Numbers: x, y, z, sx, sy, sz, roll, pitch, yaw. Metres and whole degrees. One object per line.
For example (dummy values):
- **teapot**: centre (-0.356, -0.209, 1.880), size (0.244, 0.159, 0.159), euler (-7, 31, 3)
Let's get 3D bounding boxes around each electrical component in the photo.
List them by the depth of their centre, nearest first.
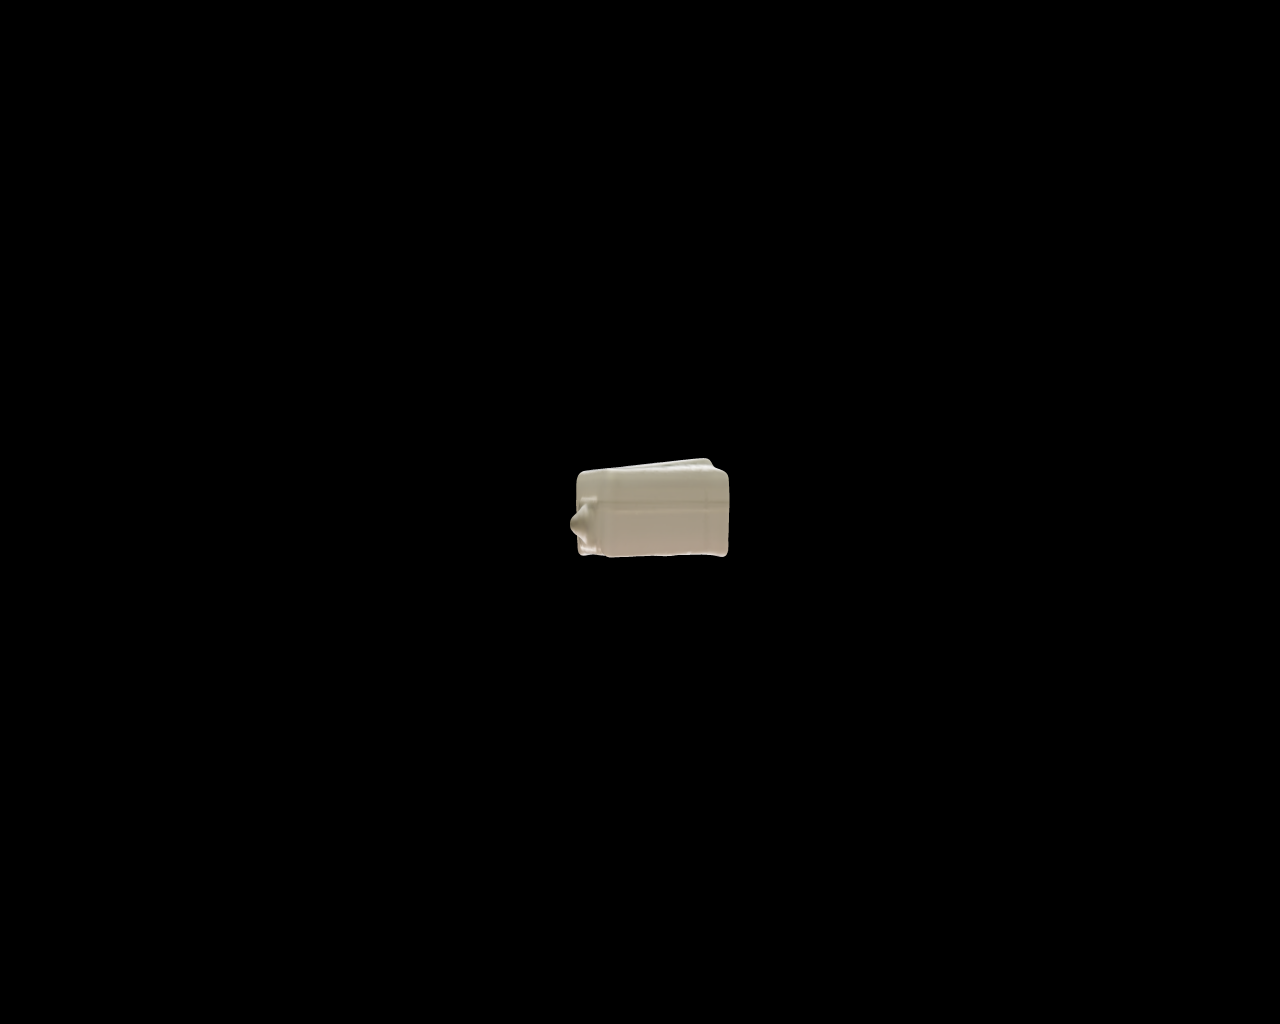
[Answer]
- **electrical component**: centre (0.001, -0.003, 0.650), size (0.096, 0.061, 0.061), euler (0, 0, -21)
